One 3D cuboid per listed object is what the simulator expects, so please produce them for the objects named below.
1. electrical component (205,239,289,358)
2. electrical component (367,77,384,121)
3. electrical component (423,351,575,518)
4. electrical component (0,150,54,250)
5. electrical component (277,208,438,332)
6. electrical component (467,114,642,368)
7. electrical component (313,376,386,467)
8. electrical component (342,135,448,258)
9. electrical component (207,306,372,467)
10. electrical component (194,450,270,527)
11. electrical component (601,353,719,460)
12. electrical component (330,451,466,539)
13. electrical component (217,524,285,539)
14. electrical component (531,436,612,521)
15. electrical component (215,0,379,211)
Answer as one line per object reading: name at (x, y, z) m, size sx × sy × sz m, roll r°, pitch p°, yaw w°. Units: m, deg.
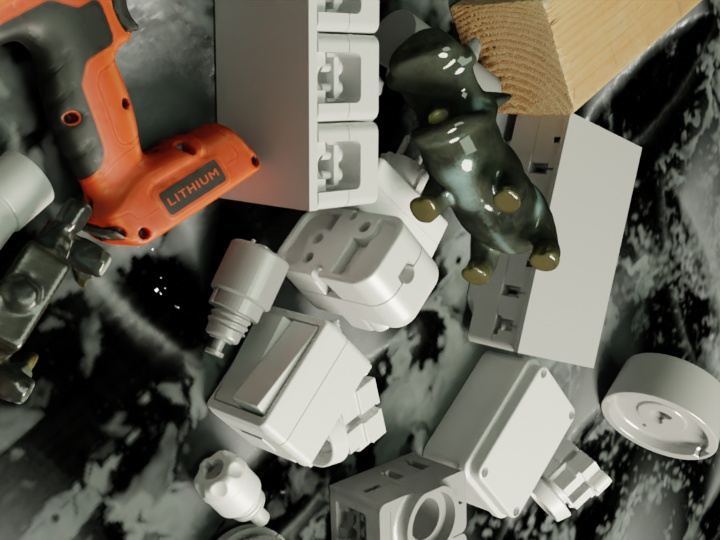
electrical component at (-0.075, 0.017, 0.669) m, size 0.040 × 0.040 × 0.078 m, roll 35°, pitch 74°, yaw -42°
electrical component at (-0.012, -0.102, 0.705) m, size 0.048 × 0.048 × 0.062 m, roll -2°, pitch 106°, yaw -44°
electrical component at (0.113, 0.131, 0.859) m, size 0.113 × 0.057 × 0.078 m, roll -55°, pitch 130°, yaw -22°
electrical component at (-0.190, -0.030, 0.551) m, size 0.065 × 0.044 × 0.044 m, roll -50°, pitch 128°, yaw -31°
electrical component at (0.000, 0.000, 0.699) m, size 0.059 × 0.095 × 0.053 m, roll 49°, pitch 64°, yaw -38°
electrical component at (0.155, -0.023, 0.867) m, size 0.105 × 0.060 × 0.186 m, roll 14°, pitch 88°, yaw -44°
electrical component at (-0.017, 0.103, 0.739) m, size 0.055 × 0.048 × 0.066 m, roll -33°, pitch 120°, yaw -44°
electrical component at (0.023, -0.056, 0.744) m, size 0.083 × 0.047 × 0.075 m, roll 40°, pitch 70°, yaw -41°
electrical component at (-0.044, 0.066, 0.693) m, size 0.061 × 0.062 × 0.096 m, roll 48°, pitch 65°, yaw -38°
electrical component at (-0.078, 0.145, 0.694) m, size 0.035 × 0.035 × 0.061 m, roll -53°, pitch 131°, yaw -23°
electrical component at (0.285, 0.119, 0.990) m, size 0.108 × 0.108 × 0.060 m, roll 52°, pitch 57°, yaw -36°
electrical component at (0.033, 0.224, 0.797) m, size 0.089 × 0.062 × 0.150 m, roll -13°, pitch 106°, yaw -42°
electrical component at (-0.067, 0.212, 0.706) m, size 0.080 × 0.051 × 0.080 m, roll -10°, pitch 105°, yaw -42°
electrical component at (0.176, 0.183, 0.929) m, size 0.055 × 0.066 × 0.048 m, roll -42°, pitch 126°, yaw -7°
electrical component at (-0.036, -0.116, 0.647) m, size 0.062 × 0.089 × 0.150 m, roll -10°, pitch 104°, yaw -42°
